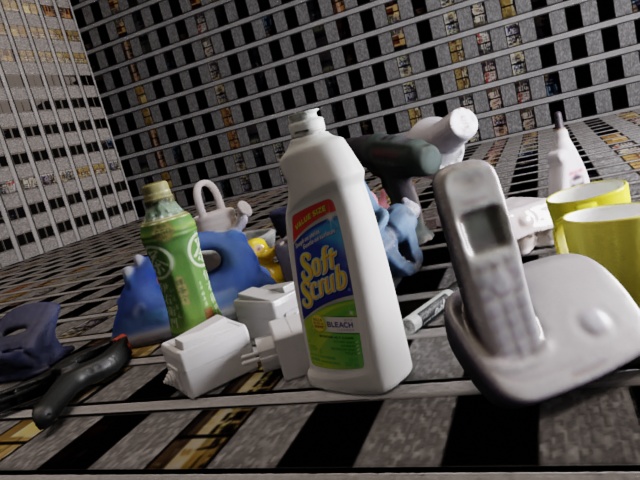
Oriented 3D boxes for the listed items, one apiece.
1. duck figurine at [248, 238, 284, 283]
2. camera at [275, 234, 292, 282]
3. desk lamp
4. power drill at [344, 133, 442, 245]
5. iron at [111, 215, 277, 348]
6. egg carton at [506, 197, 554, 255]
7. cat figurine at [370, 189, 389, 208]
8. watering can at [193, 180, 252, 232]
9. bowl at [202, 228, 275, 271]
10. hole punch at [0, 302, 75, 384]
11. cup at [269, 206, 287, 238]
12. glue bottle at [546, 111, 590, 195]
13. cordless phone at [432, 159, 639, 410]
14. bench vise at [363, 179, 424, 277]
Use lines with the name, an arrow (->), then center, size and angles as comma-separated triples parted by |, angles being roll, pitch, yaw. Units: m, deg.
duck figurine -> -0.109, 0.040, 0.991 | 0.104, 0.086, 0.078 | -8, 12, 30
camera -> 0.009, 0.004, 0.981 | 0.136, 0.101, 0.143 | -10, 11, 22
desk lamp -> 0.253, -0.137, 1.081 | 0.118, 0.214, 0.203 | -17, 11, -13
power drill -> 0.129, -0.093, 1.033 | 0.076, 0.208, 0.228 | -22, 13, -35
iron -> -0.201, 0.060, 0.851 | 0.258, 0.141, 0.118 | -16, 11, -11
egg carton -> 0.265, -0.015, 0.817 | 0.150, 0.069, 0.107 | -17, 11, -16
cat figurine -> 0.104, -0.067, 1.180 | 0.067, 0.118, 0.128 | -4, 14, 44
watering can -> -0.233, -0.045, 1.313 | 0.172, 0.194, 0.101 | -14, 10, 5
bowl -> -0.161, 0.034, 1.125 | 0.167, 0.075, 0.167 | -14, 10, 3
hole punch -> -0.434, 0.148, 0.840 | 0.108, 0.091, 0.101 | -12, 11, 14
cup -> -0.051, -0.031, 1.262 | 0.091, 0.095, 0.118 | -8, 12, 33
glue bottle -> 0.386, -0.116, 0.900 | 0.078, 0.173, 0.037 | -21, 12, -32
cordless phone -> 0.162, 0.021, 0.439 | 0.148, 0.185, 0.094 | -18, 11, -18
bench vise -> 0.052, -0.038, 0.809 | 0.121, 0.220, 0.208 | -8, 12, 32
